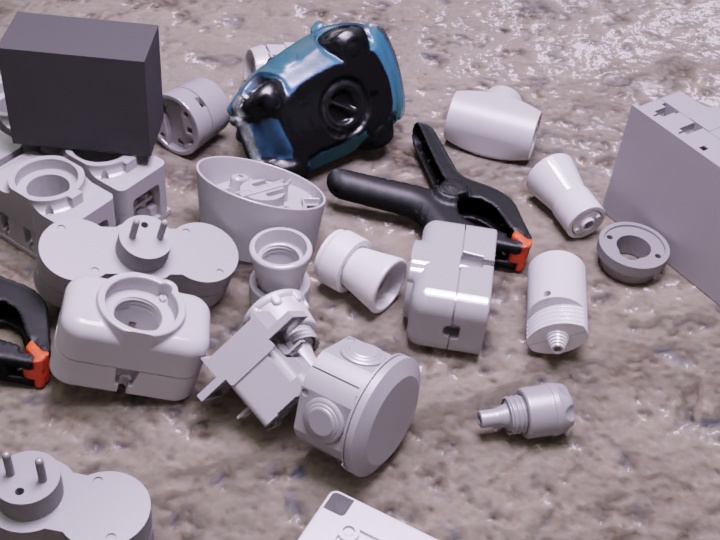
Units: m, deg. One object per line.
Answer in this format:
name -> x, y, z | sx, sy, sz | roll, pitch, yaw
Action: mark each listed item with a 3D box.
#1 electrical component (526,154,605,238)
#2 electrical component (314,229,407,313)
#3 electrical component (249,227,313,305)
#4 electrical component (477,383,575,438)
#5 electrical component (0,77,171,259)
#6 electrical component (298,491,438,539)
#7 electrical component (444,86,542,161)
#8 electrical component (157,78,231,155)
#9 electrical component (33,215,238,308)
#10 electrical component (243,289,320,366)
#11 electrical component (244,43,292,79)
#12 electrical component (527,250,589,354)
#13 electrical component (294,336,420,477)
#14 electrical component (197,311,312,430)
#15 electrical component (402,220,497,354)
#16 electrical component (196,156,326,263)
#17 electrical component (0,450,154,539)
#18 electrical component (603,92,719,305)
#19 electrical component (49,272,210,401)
electrical component -> 0.170, -0.058, 0.877 | 0.044, 0.044, 0.065 | -13, 51, -20
electrical component -> 0.000, 0.000, 0.792 | 0.055, 0.045, 0.045 | 29, 48, 24
electrical component -> -0.058, 0.004, 0.774 | 0.045, 0.055, 0.045 | 3, 43, -3
electrical component -> 0.108, 0.094, 0.709 | 0.061, 0.035, 0.035 | -7, 44, -10
electrical component -> -0.254, -0.081, 0.841 | 0.186, 0.060, 0.105 | 28, 47, 23
electrical component -> 0.004, 0.191, 0.576 | 0.109, 0.056, 0.108 | 23, 45, 18
electrical component -> 0.122, -0.138, 0.956 | 0.077, 0.043, 0.079 | 16, 43, 11
electrical component -> -0.143, -0.132, 0.914 | 0.055, 0.055, 0.047 | 26, 43, 21
electrical component -> -0.152, -0.013, 0.746 | 0.138, 0.073, 0.052 | 1, 56, -23
electrical component -> -0.048, 0.047, 0.738 | 0.048, 0.048, 0.062 | -19, 58, -24
electrical component -> -0.074, -0.181, 0.981 | 0.055, 0.048, 0.066 | -4, 43, -21
electrical component -> 0.143, 0.028, 0.777 | 0.043, 0.043, 0.081 | 8, 43, 3
electrical component -> 0.000, 0.084, 0.676 | 0.051, 0.080, 0.080 | 23, 45, 26
electrical component -> -0.060, 0.065, 0.696 | 0.081, 0.042, 0.063 | -43, 82, 7
electrical component -> 0.064, 0.011, 0.781 | 0.059, 0.053, 0.095 | 9, 43, 4
electrical component -> -0.076, -0.050, 0.819 | 0.099, 0.064, 0.099 | 6, 31, -4
electrical component -> -0.187, 0.128, 0.611 | 0.138, 0.073, 0.052 | 10, 43, 4
electrical component -> 0.283, -0.044, 0.825 | 0.060, 0.105, 0.186 | -22, 49, -27
electrical component -> -0.149, 0.042, 0.703 | 0.095, 0.059, 0.053 | 12, 40, -17
